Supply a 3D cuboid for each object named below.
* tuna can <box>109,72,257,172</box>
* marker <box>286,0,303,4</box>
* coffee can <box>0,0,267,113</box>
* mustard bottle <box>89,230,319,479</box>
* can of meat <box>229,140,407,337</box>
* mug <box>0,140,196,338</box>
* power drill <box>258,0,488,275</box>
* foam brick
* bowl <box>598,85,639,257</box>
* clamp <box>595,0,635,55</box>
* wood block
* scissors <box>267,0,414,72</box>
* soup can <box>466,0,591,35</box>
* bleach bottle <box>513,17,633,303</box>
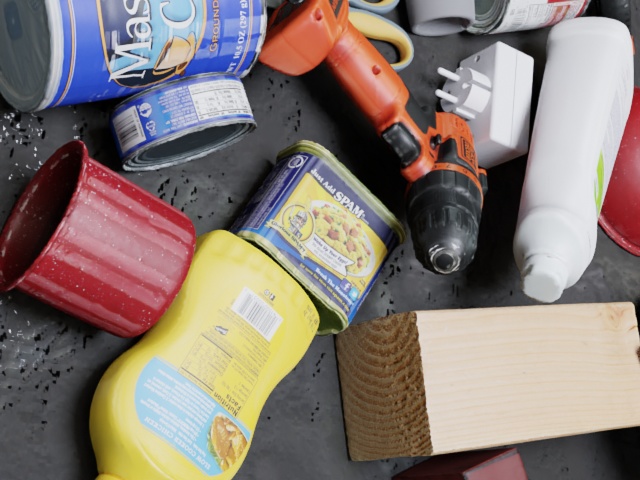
[{"bbox_3d":[-0.084,-0.071,0.648,0.085,0.086,0.034,-16,85,-36],"label":"tuna can"},{"bbox_3d":[-0.053,-0.174,0.684,0.020,0.121,0.020,-30,134,-37],"label":"marker"},{"bbox_3d":[-0.117,-0.136,0.631,0.140,0.103,0.103,-15,86,-36],"label":"coffee can"},{"bbox_3d":[-0.078,0.094,0.623,0.096,0.058,0.191,44,57,-23],"label":"mustard bottle"},{"bbox_3d":[-0.005,0.001,0.701,0.102,0.058,0.083,43,59,-18],"label":"can of meat"},{"bbox_3d":[-0.126,-0.003,0.608,0.081,0.093,0.117,31,26,-30],"label":"mug"},{"bbox_3d":[0.039,-0.079,0.705,0.187,0.057,0.184,48,22,-20],"label":"power drill"},{"bbox_3d":[0.096,0.172,0.710,0.052,0.078,0.051,-15,87,-34],"label":"foam brick"},{"bbox_3d":[0.296,-0.067,0.925,0.161,0.055,0.162,9,73,-33],"label":"bowl"},{"bbox_3d":[0.237,-0.246,0.891,0.164,0.036,0.210,-69,147,-64],"label":"clamp"},{"bbox_3d":[0.123,0.096,0.741,0.205,0.090,0.091,0,78,-35],"label":"wood block"},{"bbox_3d":[-0.011,-0.185,0.770,0.201,0.016,0.096,23,67,-28],"label":"scissors"},{"bbox_3d":[0.162,-0.203,0.861,0.102,0.069,0.068,-14,86,-35],"label":"soup can"},{"bbox_3d":[0.185,-0.058,0.792,0.250,0.068,0.102,-65,148,-43],"label":"bleach bottle"}]
